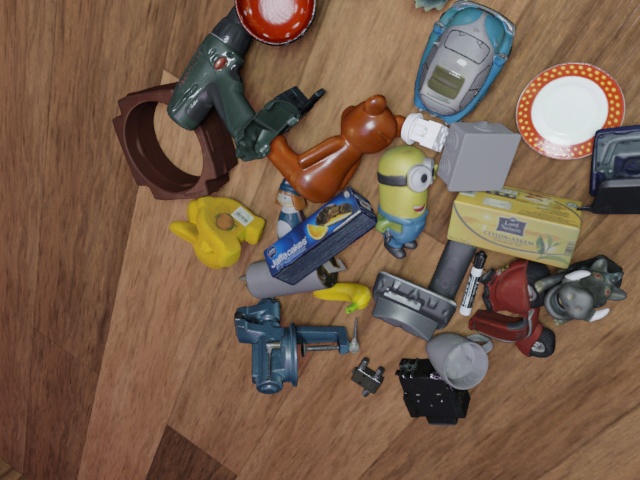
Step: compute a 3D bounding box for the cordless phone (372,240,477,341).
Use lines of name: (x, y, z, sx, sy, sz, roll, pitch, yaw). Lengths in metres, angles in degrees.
cordless phone: (0.174, 0.063, 0.912, 0.147, 0.089, 0.184, 24, 115, 13)

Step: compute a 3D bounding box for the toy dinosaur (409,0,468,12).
toy dinosaur: (0.054, -0.386, 0.684, 0.405, 0.131, 0.191, 11, 122, 30)

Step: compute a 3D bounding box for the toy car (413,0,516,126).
toy car: (0.178, -0.226, 0.714, 0.109, 0.103, 0.161, 32, 126, 8)

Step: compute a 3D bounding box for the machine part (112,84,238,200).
machine part: (-0.262, -0.180, 0.983, 0.202, 0.087, 0.200, -2, 117, 27)

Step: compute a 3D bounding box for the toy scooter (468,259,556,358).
toy scooter: (0.301, 0.110, 0.865, 0.135, 0.075, 0.183, 2, 121, 33)

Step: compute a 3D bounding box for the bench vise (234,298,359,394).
bench vise: (-0.046, 0.194, 1.056, 0.241, 0.224, 0.128, -1, 127, -6)

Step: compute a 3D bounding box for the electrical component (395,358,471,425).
electrical component: (0.219, 0.290, 1.022, 0.115, 0.058, 0.134, -12, 111, 35)

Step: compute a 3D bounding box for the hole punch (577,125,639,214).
hole punch: (0.408, -0.086, 0.688, 0.142, 0.092, 0.115, -3, 160, 19)

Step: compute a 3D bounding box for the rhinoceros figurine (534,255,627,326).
rhinoceros figurine: (0.363, 0.069, 0.734, 0.112, 0.190, 0.073, -27, 81, 39)

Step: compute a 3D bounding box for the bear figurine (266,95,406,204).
bear figurine: (0.027, -0.155, 0.835, 0.196, 0.120, 0.132, -48, 55, 18)

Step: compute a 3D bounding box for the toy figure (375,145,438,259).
toy figure: (0.128, -0.060, 0.849, 0.089, 0.082, 0.180, 13, 128, 11)

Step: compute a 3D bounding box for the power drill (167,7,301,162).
power drill: (-0.122, -0.235, 0.809, 0.232, 0.086, 0.207, -46, 70, 12)

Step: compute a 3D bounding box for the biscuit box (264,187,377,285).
biscuit box: (-0.002, -0.003, 0.918, 0.203, 0.062, 0.059, -36, 53, 20)

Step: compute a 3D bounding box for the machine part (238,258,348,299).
machine part: (-0.055, 0.066, 1.023, 0.243, 0.079, 0.079, -12, 111, 31)

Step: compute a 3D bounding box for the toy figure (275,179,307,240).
toy figure: (-0.049, -0.051, 0.965, 0.064, 0.058, 0.154, 3, 119, 8)

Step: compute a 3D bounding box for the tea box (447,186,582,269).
tea box: (0.281, -0.028, 0.778, 0.170, 0.098, 0.068, 17, 124, 21)

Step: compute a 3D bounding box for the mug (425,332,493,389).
mug: (0.238, 0.194, 0.936, 0.080, 0.109, 0.107, 59, 169, -14)

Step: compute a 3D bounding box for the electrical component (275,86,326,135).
electrical component: (-0.048, -0.211, 0.859, 0.047, 0.075, 0.119, 47, 132, -5)

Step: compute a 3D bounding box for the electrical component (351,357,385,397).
electrical component: (0.095, 0.283, 1.105, 0.063, 0.021, 0.094, 30, 128, 10)

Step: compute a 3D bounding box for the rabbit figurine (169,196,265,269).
rabbit figurine: (-0.210, -0.002, 1.046, 0.162, 0.122, 0.173, 31, 147, 0)
